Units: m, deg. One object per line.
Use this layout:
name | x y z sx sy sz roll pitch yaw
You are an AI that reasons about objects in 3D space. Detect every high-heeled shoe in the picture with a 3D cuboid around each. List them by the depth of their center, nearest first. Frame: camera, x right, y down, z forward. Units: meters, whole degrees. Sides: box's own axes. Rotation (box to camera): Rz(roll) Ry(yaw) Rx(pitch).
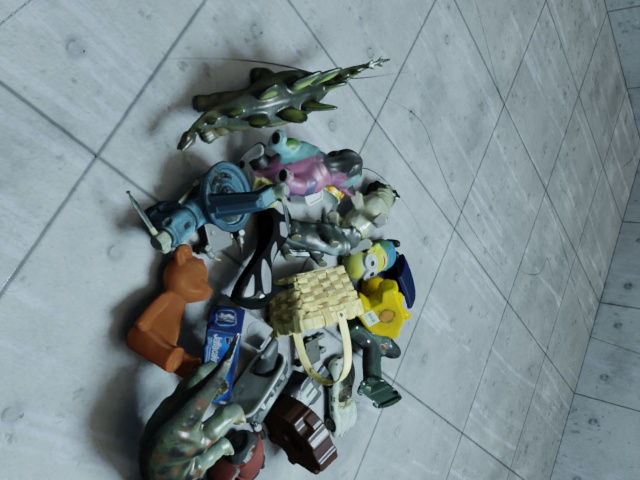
high-heeled shoe | -0.125 0.008 1.018 0.145 0.086 0.248 -4 73 -39

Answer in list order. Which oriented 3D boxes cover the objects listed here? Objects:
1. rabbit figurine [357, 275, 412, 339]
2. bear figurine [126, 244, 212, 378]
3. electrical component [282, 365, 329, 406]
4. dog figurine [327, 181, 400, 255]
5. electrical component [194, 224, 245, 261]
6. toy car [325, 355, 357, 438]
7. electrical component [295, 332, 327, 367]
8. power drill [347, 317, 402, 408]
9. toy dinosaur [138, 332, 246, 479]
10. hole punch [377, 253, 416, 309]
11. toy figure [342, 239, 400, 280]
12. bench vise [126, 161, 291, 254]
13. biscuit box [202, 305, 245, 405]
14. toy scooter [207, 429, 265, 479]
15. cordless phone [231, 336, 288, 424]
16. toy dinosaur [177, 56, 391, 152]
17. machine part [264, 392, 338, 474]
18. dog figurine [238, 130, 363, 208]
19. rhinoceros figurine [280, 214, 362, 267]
rabbit figurine | 0.151 0.146 1.283 0.122 0.173 0.162 -39 113 10
bear figurine | -0.232 0.117 0.907 0.196 0.132 0.120 -58 162 -19
electrical component | -0.034 0.326 1.192 0.119 0.048 0.074 -53 129 -28
dog figurine | 0.104 -0.050 1.268 0.121 0.172 0.190 52 23 2
electrical component | -0.184 -0.005 0.992 0.102 0.045 0.078 -20 111 -44
toy car | 0.050 0.373 1.281 0.073 0.056 0.201 -14 105 -45
electrical component | -0.022 0.248 1.213 0.094 0.021 0.063 -21 110 -42
power drill | 0.143 0.292 1.294 0.231 0.086 0.207 44 32 -33
toy dinosaur | -0.228 0.327 0.863 0.192 0.131 0.404 -33 142 -49
hole punch | 0.207 0.106 1.390 0.116 0.092 0.142 -45 122 -37
toy figure | 0.126 0.045 1.302 0.180 0.089 0.082 -27 101 -51
bench vise | -0.165 -0.058 0.881 0.223 0.241 0.128 -38 119 -55
biscuit box | -0.174 0.205 0.943 0.063 0.059 0.202 -88 -170 -52
toy scooter | -0.166 0.472 1.055 0.184 0.075 0.135 -48 127 -28
cordless phone | -0.116 0.261 1.005 0.146 0.089 0.184 -54 171 -28
toy dinosaur | -0.060 -0.260 0.980 0.471 0.199 0.104 -38 124 -35
machine part | -0.045 0.399 1.105 0.056 0.180 0.179 -37 121 -34
dog figurine | -0.026 -0.122 1.024 0.219 0.191 0.108 4 67 -46
rhinoceros figurine | -0.002 -0.003 1.129 0.190 0.112 0.073 5 124 -21
